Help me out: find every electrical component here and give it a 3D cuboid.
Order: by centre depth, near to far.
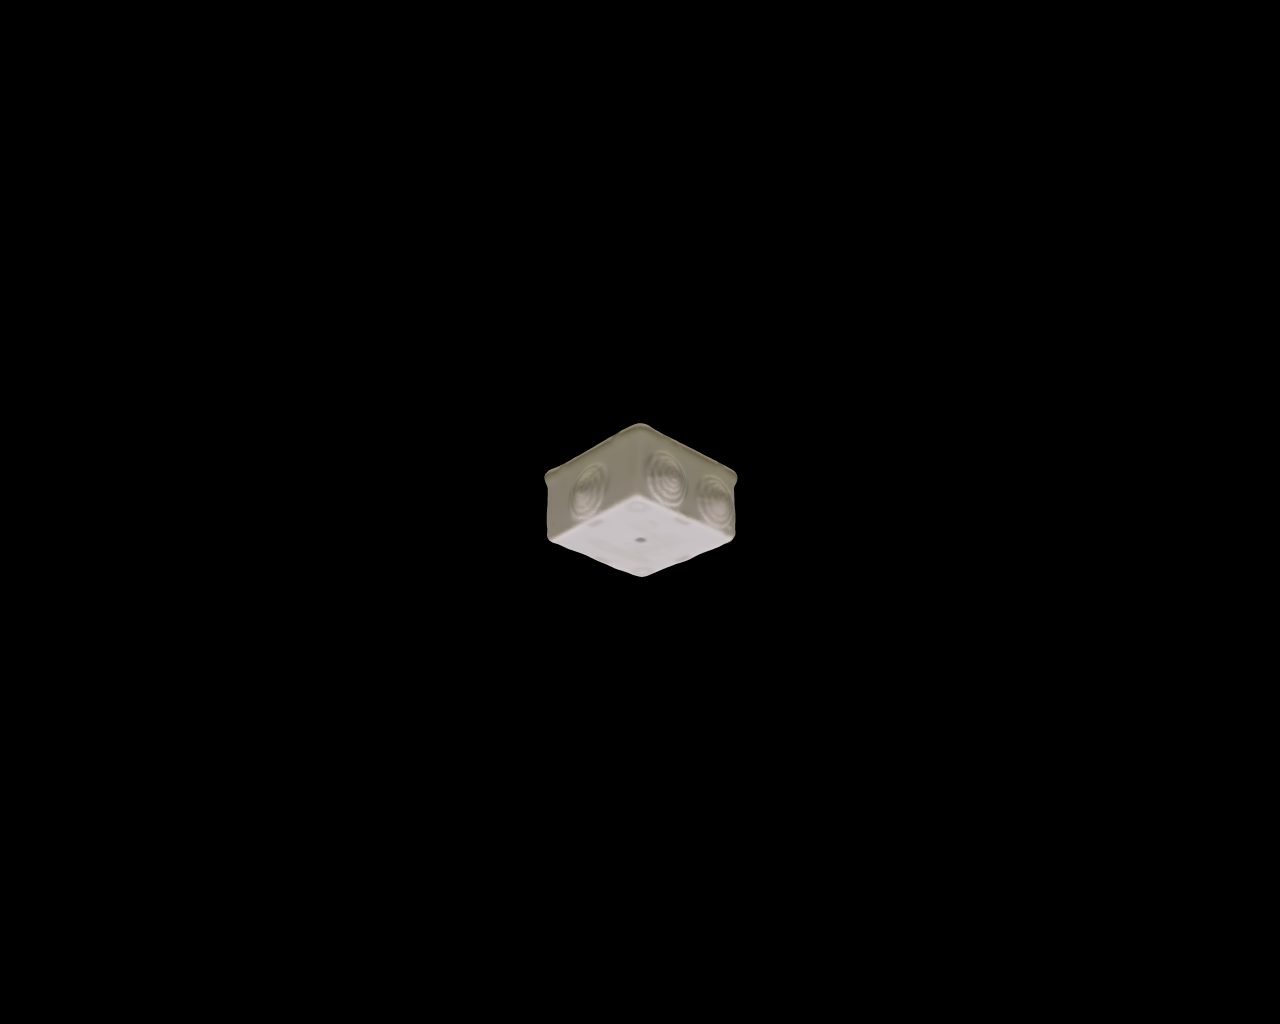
[{"bbox_3d":[0.001,-0.003,0.650,0.099,0.048,0.099,25,-37,-38],"label":"electrical component"}]
